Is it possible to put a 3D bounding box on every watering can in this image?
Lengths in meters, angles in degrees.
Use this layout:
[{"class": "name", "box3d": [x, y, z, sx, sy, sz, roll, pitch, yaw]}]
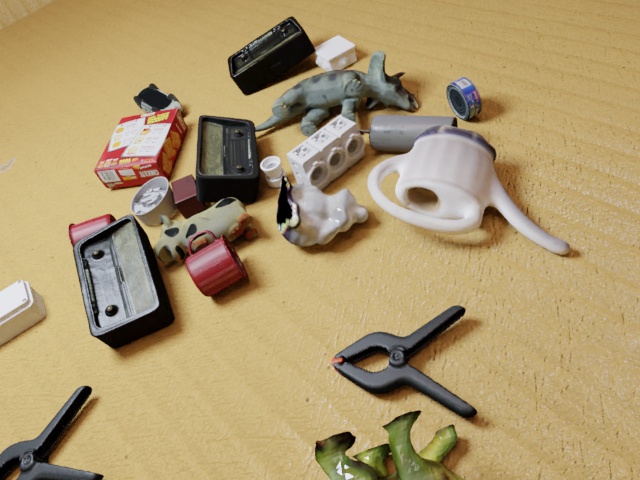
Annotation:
[{"class": "watering can", "box3d": [0.262, -0.091, 0.909, 0.348, 0.101, 0.229, 16, 54, 14]}]

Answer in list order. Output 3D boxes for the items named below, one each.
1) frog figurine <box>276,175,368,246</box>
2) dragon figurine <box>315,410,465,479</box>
[{"class": "frog figurine", "box3d": [0.003, -0.049, 0.968, 0.159, 0.120, 0.140, 5, 30, -26]}, {"class": "dragon figurine", "box3d": [0.085, 0.342, 0.571, 0.410, 0.119, 0.248, -20, 54, 1]}]
